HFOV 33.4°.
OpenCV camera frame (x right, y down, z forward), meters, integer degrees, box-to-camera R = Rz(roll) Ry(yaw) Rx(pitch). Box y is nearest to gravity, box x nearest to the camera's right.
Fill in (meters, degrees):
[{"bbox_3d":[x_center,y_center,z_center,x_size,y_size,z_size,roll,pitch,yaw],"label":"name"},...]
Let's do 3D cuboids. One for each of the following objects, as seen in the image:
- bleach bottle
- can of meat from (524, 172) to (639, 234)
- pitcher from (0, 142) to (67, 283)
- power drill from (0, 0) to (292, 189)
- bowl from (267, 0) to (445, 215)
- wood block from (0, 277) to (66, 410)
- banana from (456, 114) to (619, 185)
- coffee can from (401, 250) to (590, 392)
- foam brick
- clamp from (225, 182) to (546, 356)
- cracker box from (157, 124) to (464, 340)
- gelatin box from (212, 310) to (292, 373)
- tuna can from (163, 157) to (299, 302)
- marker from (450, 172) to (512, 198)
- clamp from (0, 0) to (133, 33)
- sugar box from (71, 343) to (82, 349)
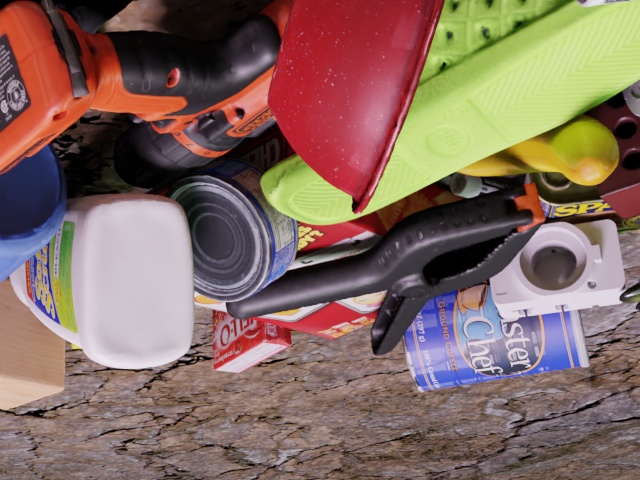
[{"bbox_3d":[-0.159,0.024,0.704,0.068,0.102,0.251,0,179,-29],"label":"bleach bottle"},{"bbox_3d":[0.194,-0.040,0.750,0.102,0.057,0.084,-7,160,4],"label":"can of meat"},{"bbox_3d":[-0.261,0.001,0.672,0.243,0.149,0.144,-28,133,37],"label":"pitcher"},{"bbox_3d":[-0.101,-0.068,0.546,0.185,0.057,0.187,-32,169,40],"label":"power drill"},{"bbox_3d":[0.016,-0.095,0.467,0.055,0.162,0.162,17,155,-3],"label":"bowl"},{"bbox_3d":[-0.314,0.071,0.851,0.090,0.091,0.205,-22,153,36],"label":"wood block"},{"bbox_3d":[0.133,-0.053,0.657,0.069,0.037,0.198,-39,-166,-16],"label":"banana"},{"bbox_3d":[0.142,0.064,0.879,0.140,0.103,0.102,-11,157,13],"label":"coffee can"},{"bbox_3d":[0.200,-0.062,0.672,0.053,0.078,0.051,-21,152,28],"label":"foam brick"},{"bbox_3d":[0.064,0.024,0.719,0.210,0.036,0.164,-27,149,27],"label":"clamp"},{"bbox_3d":[-0.005,0.001,0.781,0.164,0.072,0.213,-26,149,36],"label":"cracker box"},{"bbox_3d":[-0.061,0.068,0.922,0.030,0.073,0.089,11,152,-32],"label":"gelatin box"},{"bbox_3d":[-0.058,-0.006,0.658,0.086,0.086,0.033,-23,-173,36],"label":"tuna can"},{"bbox_3d":[0.147,-0.031,0.806,0.120,0.020,0.020,13,151,-37],"label":"marker"},{"bbox_3d":[-0.145,-0.111,0.516,0.120,0.039,0.172,-15,161,-29],"label":"clamp"},{"bbox_3d":[-0.155,0.044,0.881,0.093,0.048,0.176,1,157,-15],"label":"sugar box"}]
